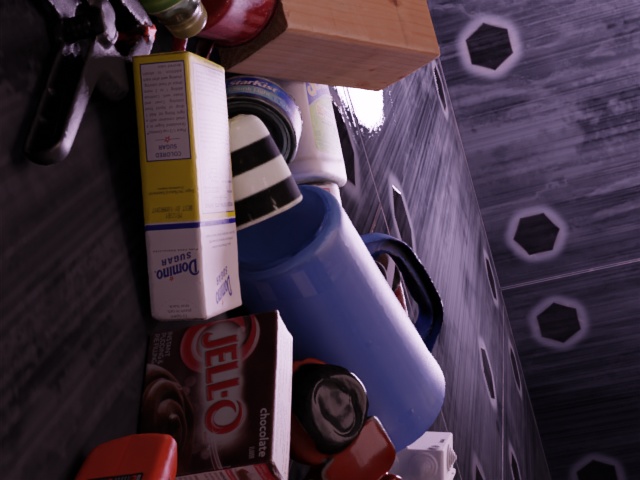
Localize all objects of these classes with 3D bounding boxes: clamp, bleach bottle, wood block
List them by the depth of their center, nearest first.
[{"bbox_3d":[-0.147,-0.123,0.662,0.210,0.036,0.164,-2,85,-79],"label":"clamp"},{"bbox_3d":[0.006,-0.203,0.990,0.205,0.090,0.091,-1,72,-45],"label":"wood block"},{"bbox_3d":[-0.032,-0.174,1.056,0.102,0.068,0.251,10,69,-66],"label":"bleach bottle"}]

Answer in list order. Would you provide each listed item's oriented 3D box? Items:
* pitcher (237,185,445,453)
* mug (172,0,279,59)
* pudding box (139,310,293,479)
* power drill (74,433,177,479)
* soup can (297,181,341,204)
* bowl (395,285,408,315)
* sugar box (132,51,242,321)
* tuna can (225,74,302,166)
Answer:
[{"bbox_3d":[0.017,0.064,0.931,0.149,0.145,0.242,-87,156,-48],"label":"pitcher"},{"bbox_3d":[-0.093,-0.193,0.861,0.117,0.093,0.081,-69,164,12],"label":"mug"},{"bbox_3d":[-0.064,0.104,0.670,0.039,0.090,0.113,61,22,-48],"label":"pudding box"},{"bbox_3d":[-0.079,0.202,0.590,0.184,0.057,0.187,-76,149,-61],"label":"power drill"},{"bbox_3d":[-0.007,0.001,1.027,0.068,0.068,0.102,25,54,-72],"label":"soup can"},{"bbox_3d":[0.058,0.078,1.235,0.162,0.055,0.162,-13,90,-76],"label":"bowl"},{"bbox_3d":[-0.090,-0.036,0.736,0.093,0.048,0.176,-11,100,-79],"label":"sugar box"},{"bbox_3d":[-0.059,-0.090,0.877,0.033,0.086,0.086,-81,154,-53],"label":"tuna can"}]
